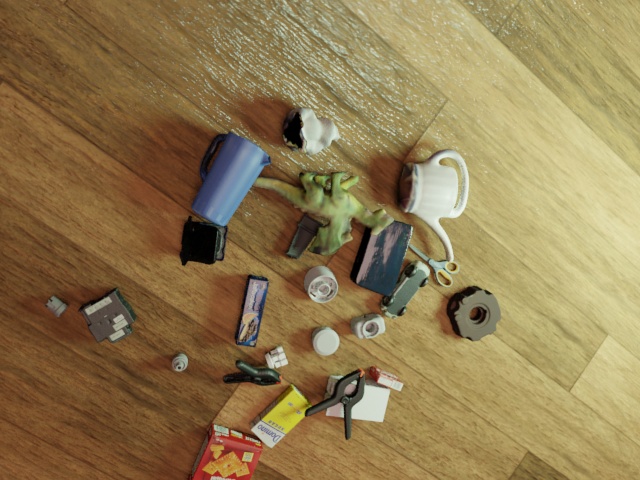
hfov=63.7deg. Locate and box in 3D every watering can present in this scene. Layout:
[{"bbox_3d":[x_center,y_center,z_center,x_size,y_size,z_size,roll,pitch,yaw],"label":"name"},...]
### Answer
[{"bbox_3d":[0.344,-0.108,1.573,0.224,0.104,0.346,5,94,-13],"label":"watering can"}]

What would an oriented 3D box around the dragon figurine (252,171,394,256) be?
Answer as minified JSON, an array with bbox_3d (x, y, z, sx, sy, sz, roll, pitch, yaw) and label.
[{"bbox_3d":[0.005,-0.075,1.483,0.410,0.122,0.242,-3,91,0],"label":"dragon figurine"}]

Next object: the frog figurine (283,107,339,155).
[{"bbox_3d":[-0.026,-0.317,1.484,0.161,0.121,0.137,-24,95,-46],"label":"frog figurine"}]
